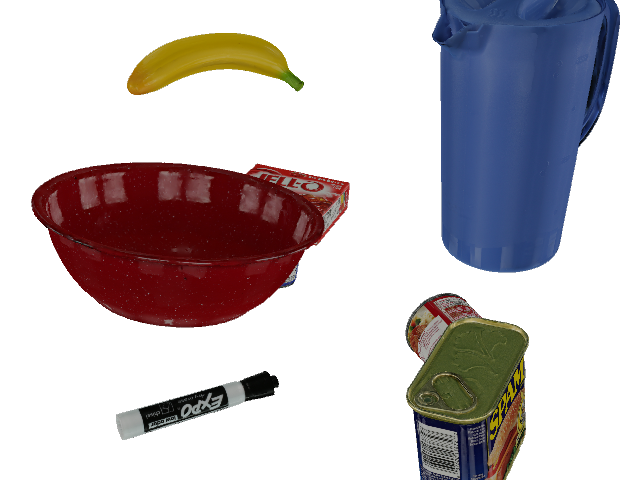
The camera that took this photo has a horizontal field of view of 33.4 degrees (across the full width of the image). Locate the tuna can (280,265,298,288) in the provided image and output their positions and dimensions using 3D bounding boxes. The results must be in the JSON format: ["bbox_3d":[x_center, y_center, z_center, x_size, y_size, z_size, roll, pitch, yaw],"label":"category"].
[{"bbox_3d":[-0.065,0.021,1.121,0.086,0.034,0.086,9,16,-3],"label":"tuna can"}]

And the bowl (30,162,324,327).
[{"bbox_3d":[-0.081,0.005,0.600,0.162,0.055,0.162,7,20,-3],"label":"bowl"}]

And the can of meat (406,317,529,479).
[{"bbox_3d":[0.100,0.115,0.702,0.058,0.084,0.102,9,35,26],"label":"can of meat"}]

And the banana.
[{"bbox_3d":[-0.111,-0.182,1.089,0.197,0.070,0.037,-8,-40,-30],"label":"banana"}]

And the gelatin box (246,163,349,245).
[{"bbox_3d":[-0.029,-0.032,0.895,0.089,0.030,0.073,13,29,17],"label":"gelatin box"}]

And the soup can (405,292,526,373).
[{"bbox_3d":[0.128,0.100,0.949,0.068,0.068,0.102,0,26,-24],"label":"soup can"}]

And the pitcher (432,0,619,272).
[{"bbox_3d":[0.173,-0.101,0.926,0.149,0.243,0.145,6,32,12],"label":"pitcher"}]

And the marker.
[{"bbox_3d":[-0.087,0.118,0.770,0.121,0.020,0.020,-14,5,-22],"label":"marker"}]
